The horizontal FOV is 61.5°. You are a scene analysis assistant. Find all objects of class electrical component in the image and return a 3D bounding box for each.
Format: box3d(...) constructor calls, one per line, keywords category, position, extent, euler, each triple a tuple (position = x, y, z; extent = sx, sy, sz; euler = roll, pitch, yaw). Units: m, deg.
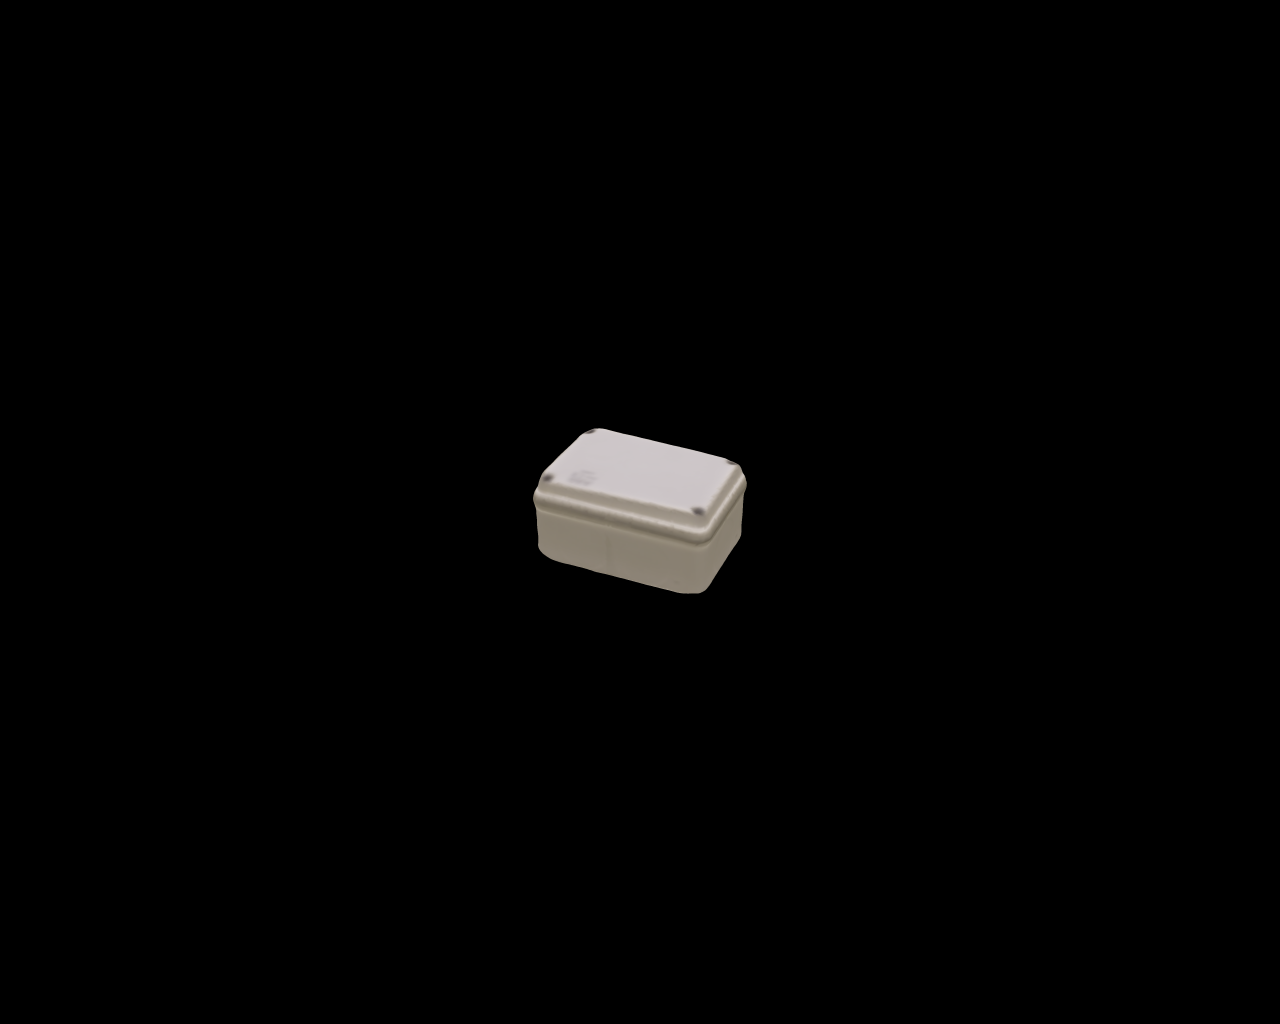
box3d(category="electrical component", position=(0.001, -0.003, 0.650), extent=(0.113, 0.057, 0.078), euler=(14, 36, 20))
